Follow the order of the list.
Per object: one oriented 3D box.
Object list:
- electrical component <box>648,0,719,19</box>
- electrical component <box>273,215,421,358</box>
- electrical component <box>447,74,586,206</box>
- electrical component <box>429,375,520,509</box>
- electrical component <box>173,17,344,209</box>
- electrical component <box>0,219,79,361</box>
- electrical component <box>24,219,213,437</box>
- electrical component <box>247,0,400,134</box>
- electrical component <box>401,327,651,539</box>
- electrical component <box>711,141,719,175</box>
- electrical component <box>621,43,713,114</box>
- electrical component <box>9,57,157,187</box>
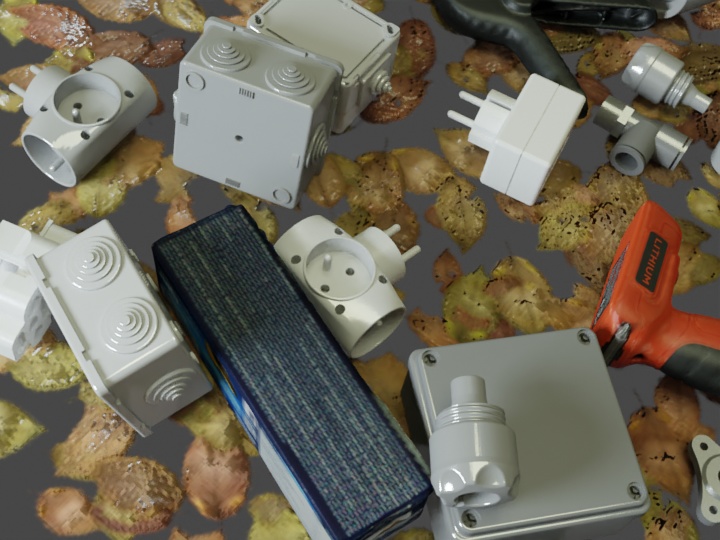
[{"bbox_3d":[0.215,-0.231,0.764,0.060,0.108,0.108,-28,67,-14],"label":"electrical component"},{"bbox_3d":[0.000,0.000,0.638,0.079,0.044,0.077,-34,70,-23],"label":"electrical component"},{"bbox_3d":[0.095,-0.093,0.701,0.077,0.047,0.065,27,61,8],"label":"electrical component"},{"bbox_3d":[0.055,0.083,0.530,0.043,0.043,0.062,2,59,-6],"label":"electrical component"},{"bbox_3d":[-0.065,-0.093,0.653,0.100,0.099,0.048,21,47,5],"label":"electrical component"},{"bbox_3d":[-0.200,0.004,0.604,0.057,0.058,0.078,23,61,3],"label":"electrical component"},{"bbox_3d":[-0.125,0.031,0.574,0.048,0.099,0.099,-31,68,-8],"label":"electrical component"},{"bbox_3d":[-0.020,-0.136,0.703,0.096,0.061,0.061,34,62,12],"label":"electrical component"},{"bbox_3d":[0.087,0.094,0.588,0.109,0.056,0.108,-7,61,-11],"label":"electrical component"},{"bbox_3d":[0.289,-0.073,0.707,0.095,0.059,0.054,42,64,16],"label":"electrical component"},{"bbox_3d":[0.214,-0.129,0.744,0.061,0.035,0.035,34,62,9],"label":"electrical component"},{"bbox_3d":[-0.183,-0.102,0.674,0.079,0.044,0.077,33,62,12],"label":"electrical component"}]
